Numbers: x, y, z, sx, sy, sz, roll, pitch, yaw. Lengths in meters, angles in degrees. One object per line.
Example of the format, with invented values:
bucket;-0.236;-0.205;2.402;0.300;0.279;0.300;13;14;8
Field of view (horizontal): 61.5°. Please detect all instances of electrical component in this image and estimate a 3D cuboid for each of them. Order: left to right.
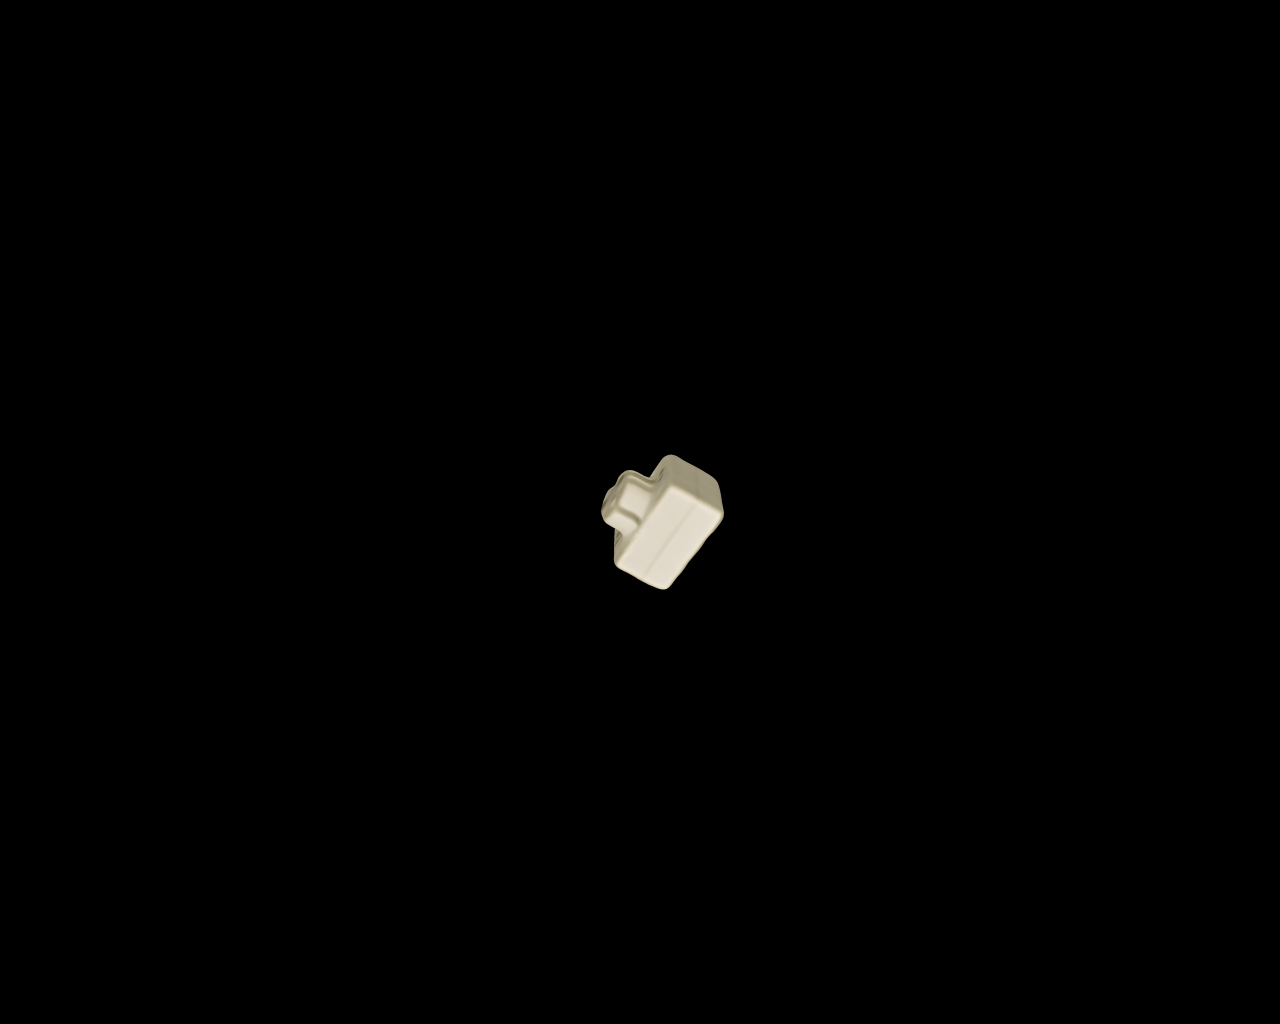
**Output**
electrical component;0.001;-0.003;0.650;0.077;0.065;0.047;29;24;-14
